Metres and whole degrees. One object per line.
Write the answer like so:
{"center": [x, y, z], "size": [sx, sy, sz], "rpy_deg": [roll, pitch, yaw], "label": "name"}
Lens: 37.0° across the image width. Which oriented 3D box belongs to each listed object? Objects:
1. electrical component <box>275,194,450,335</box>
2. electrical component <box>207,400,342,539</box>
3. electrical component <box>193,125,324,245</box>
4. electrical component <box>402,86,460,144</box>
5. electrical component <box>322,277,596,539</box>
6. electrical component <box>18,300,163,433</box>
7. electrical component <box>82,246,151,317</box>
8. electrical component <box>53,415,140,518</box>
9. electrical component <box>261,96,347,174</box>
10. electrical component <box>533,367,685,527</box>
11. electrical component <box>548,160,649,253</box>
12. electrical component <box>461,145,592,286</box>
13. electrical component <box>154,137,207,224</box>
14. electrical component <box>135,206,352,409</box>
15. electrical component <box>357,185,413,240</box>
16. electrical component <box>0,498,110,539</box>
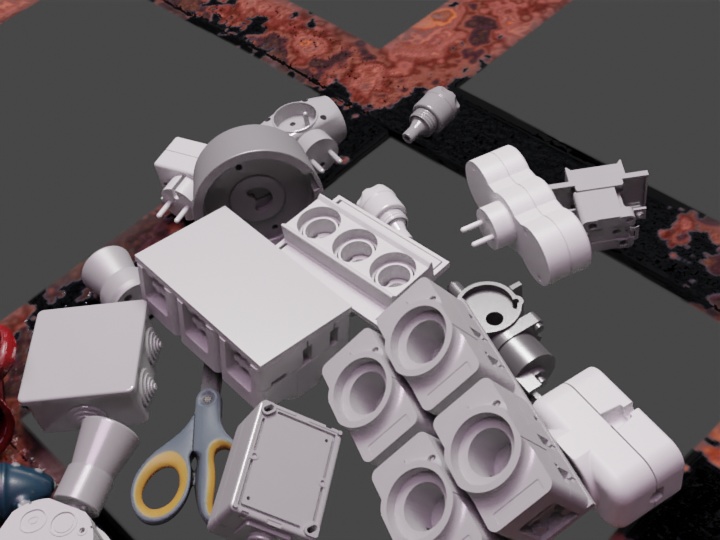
{"center": [0.000, 0.000, 0.844], "size": [0.079, 0.063, 0.121], "rpy_deg": [-40, 53, -24], "label": "electrical component"}
{"center": [-0.059, 0.147, 0.715], "size": [0.062, 0.061, 0.096], "rpy_deg": [25, 53, -14], "label": "electrical component"}
{"center": [-0.088, -0.070, 0.899], "size": [0.108, 0.108, 0.060], "rpy_deg": [-15, 41, -3], "label": "electrical component"}
{"center": [0.061, -0.138, 0.978], "size": [0.035, 0.035, 0.061], "rpy_deg": [28, 61, 31], "label": "electrical component"}
{"center": [0.055, 0.105, 0.709], "size": [0.105, 0.060, 0.186], "rpy_deg": [-43, 47, 15], "label": "electrical component"}
{"center": [-0.204, 0.075, 0.825], "size": [0.100, 0.048, 0.099], "rpy_deg": [-6, 47, 5], "label": "electrical component"}
{"center": [-0.196, 0.013, 0.883], "size": [0.045, 0.045, 0.055], "rpy_deg": [-34, 51, -19], "label": "electrical component"}
{"center": [-0.190, 0.143, 0.767], "size": [0.044, 0.044, 0.065], "rpy_deg": [8, 55, 17], "label": "electrical component"}
{"center": [-0.046, -0.113, 0.968], "size": [0.077, 0.044, 0.079], "rpy_deg": [-30, 50, -16], "label": "electrical component"}
{"center": [0.159, 0.119, 0.712], "size": [0.059, 0.053, 0.095], "rpy_deg": [-29, 49, -15], "label": "electrical component"}
{"center": [0.194, -0.050, 0.867], "size": [0.081, 0.042, 0.063], "rpy_deg": [-8, 49, 4], "label": "electrical component"}
{"center": [0.118, -0.039, 0.865], "size": [0.074, 0.052, 0.138], "rpy_deg": [-23, 48, -10], "label": "electrical component"}
{"center": [-0.150, -0.070, 0.947], "size": [0.066, 0.047, 0.076], "rpy_deg": [16, 53, 23], "label": "electrical component"}
{"center": [-0.090, 0.029, 0.823], "size": [0.089, 0.061, 0.150], "rpy_deg": [-32, 54, -31], "label": "electrical component"}
{"center": [0.024, -0.042, 0.898], "size": [0.035, 0.035, 0.061], "rpy_deg": [-26, 51, -13], "label": "electrical component"}
{"center": [-0.205, 0.196, 0.713], "size": [0.080, 0.051, 0.080], "rpy_deg": [-5, 47, 6], "label": "electrical component"}
